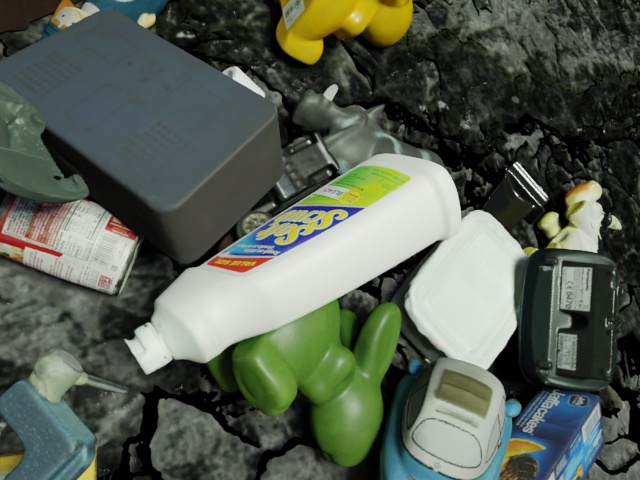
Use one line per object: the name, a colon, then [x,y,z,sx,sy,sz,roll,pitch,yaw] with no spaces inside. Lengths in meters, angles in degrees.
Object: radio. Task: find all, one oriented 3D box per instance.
radio: [-0.147,-0.096,0.442,0.230,0.073,0.131,34,62,20]

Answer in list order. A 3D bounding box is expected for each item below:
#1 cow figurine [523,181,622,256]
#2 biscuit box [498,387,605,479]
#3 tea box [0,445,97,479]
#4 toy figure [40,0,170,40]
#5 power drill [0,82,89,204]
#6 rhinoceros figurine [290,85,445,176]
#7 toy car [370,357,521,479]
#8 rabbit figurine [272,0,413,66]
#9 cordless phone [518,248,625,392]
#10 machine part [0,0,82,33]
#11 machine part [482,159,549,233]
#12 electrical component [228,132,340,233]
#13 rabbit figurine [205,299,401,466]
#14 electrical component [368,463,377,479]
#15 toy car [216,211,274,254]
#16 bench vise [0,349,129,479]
cow figurine: [0.322,0.003,0.666,0.098,0.068,0.167,47,64,-9]
biscuit box: [0.208,0.218,0.517,0.203,0.063,0.059,-26,110,-40]
tea box: [-0.239,0.195,0.356,0.169,0.068,0.098,2,71,-21]
toy figure: [-0.214,-0.215,0.522,0.064,0.057,0.154,23,59,28]
power drill: [-0.261,0.003,0.366,0.232,0.207,0.086,56,18,12]
rhinoceros figurine: [0.056,-0.097,0.584,0.190,0.073,0.112,26,65,-14]
toy car: [0.108,0.155,0.457,0.109,0.102,0.162,21,34,18]
rabbit figurine: [0.044,-0.283,0.617,0.173,0.162,0.122,8,56,-40]
cordless phone: [0.291,0.089,0.587,0.184,0.089,0.146,14,80,-49]
machine part: [-0.311,-0.283,0.503,0.179,0.056,0.179,8,69,-22]
machine part: [0.231,-0.040,0.661,0.139,0.039,0.084,-37,94,-31]
electrical component: [-0.046,-0.051,0.525,0.119,0.075,0.047,-31,87,-26]
rabbit figurine: [-0.001,0.115,0.482,0.159,0.121,0.170,-46,111,-35]
electrical component: [0.097,0.215,0.507,0.102,0.045,0.078,17,68,-17]
toy car: [-0.001,-0.002,0.514,0.202,0.089,0.053,-13,62,-28]
bench vise: [-0.198,0.166,0.265,0.224,0.128,0.240,40,80,15]
